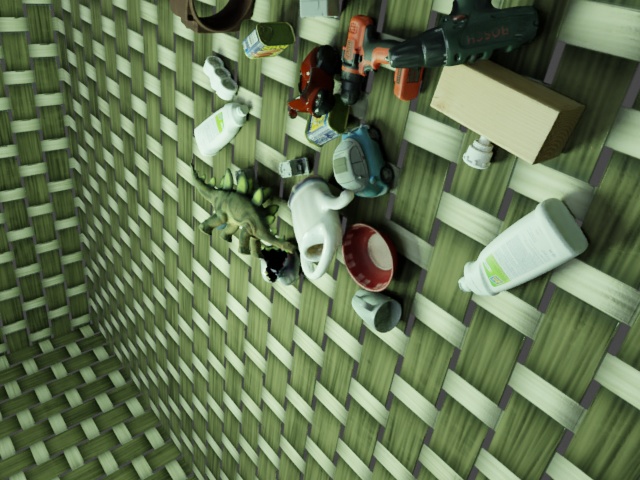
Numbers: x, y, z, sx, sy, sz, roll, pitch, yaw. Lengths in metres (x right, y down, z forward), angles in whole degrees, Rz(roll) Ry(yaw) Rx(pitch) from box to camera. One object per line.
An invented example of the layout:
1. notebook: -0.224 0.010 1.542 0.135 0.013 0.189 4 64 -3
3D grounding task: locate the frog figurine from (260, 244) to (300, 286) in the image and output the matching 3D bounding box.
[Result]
1. frog figurine: -0.111 0.072 1.461 0.139 0.123 0.157 45 -7 17

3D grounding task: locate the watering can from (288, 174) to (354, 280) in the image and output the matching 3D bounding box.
1. watering can: 0.004 -0.059 1.177 0.104 0.229 0.339 -1 -38 -19
